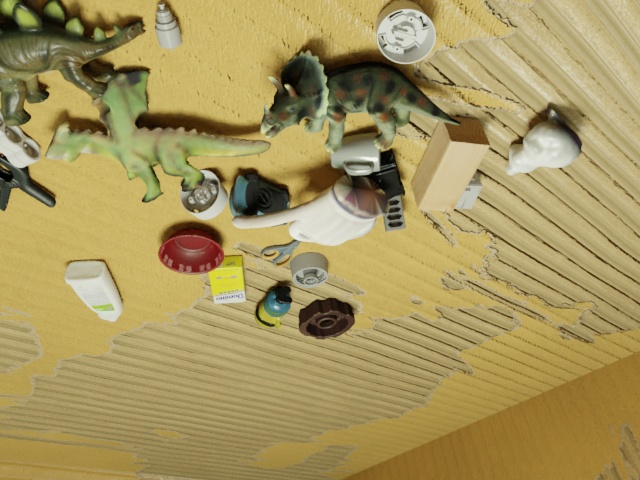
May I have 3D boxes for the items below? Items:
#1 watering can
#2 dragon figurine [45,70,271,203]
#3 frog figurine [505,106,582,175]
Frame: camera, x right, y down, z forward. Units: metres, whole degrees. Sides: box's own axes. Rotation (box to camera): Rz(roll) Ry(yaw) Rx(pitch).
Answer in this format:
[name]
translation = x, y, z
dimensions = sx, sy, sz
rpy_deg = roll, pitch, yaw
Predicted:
[watering can]
translation = 0.003, -0.057, 1.125
dimensions = 0.347, 0.106, 0.220
rpy_deg = 7, 147, -39
[dragon figurine]
translation = -0.324, -0.212, 0.997
dimensions = 0.410, 0.125, 0.237
rpy_deg = -18, 131, 4
[frog figurine]
translation = 0.484, -0.192, 1.138
dimensions = 0.157, 0.125, 0.137
rpy_deg = -44, 148, 21
